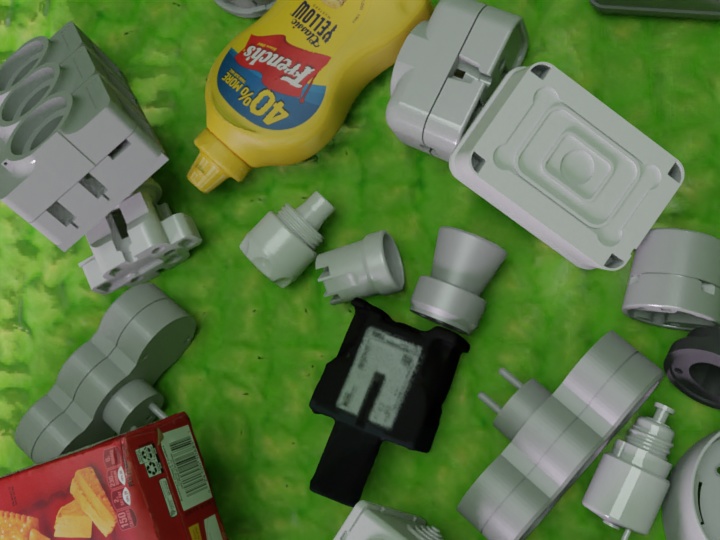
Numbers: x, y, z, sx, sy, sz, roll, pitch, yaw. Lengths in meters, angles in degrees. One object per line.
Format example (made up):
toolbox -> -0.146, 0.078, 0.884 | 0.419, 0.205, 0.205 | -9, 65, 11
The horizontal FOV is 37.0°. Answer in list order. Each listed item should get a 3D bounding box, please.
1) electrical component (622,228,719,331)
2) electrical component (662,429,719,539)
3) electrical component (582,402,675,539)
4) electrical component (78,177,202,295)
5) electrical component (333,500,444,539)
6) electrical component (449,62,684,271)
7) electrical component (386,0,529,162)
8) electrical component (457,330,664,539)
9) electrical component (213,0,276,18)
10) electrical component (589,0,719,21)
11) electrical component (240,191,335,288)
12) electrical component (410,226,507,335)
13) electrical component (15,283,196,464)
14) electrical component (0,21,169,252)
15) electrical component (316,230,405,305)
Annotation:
electrical component -> 0.182, 0.006, 0.618 | 0.055, 0.055, 0.047 | 9, 78, 17
electrical component -> 0.221, 0.130, 0.588 | 0.099, 0.064, 0.099 | -2, 68, 5
electrical component -> 0.157, 0.113, 0.609 | 0.040, 0.040, 0.078 | 24, 86, 19
electrical component -> -0.152, -0.027, 0.716 | 0.078, 0.058, 0.057 | -28, 75, 8
electrical component -> 0.012, 0.184, 0.605 | 0.048, 0.100, 0.099 | 32, 88, 32
electrical component -> 0.118, -0.059, 0.626 | 0.113, 0.057, 0.078 | 35, 89, -8
electrical component -> 0.058, -0.121, 0.679 | 0.059, 0.054, 0.095 | 25, 86, 19
electrical component -> 0.103, 0.088, 0.623 | 0.074, 0.052, 0.138 | 41, 91, 19
electrical component -> -0.077, -0.219, 0.738 | 0.080, 0.051, 0.080 | -3, 78, 15
electrical component -> 0.199, -0.197, 0.654 | 0.113, 0.057, 0.078 | 8, 81, 17
electrical component -> -0.043, -0.023, 0.692 | 0.062, 0.043, 0.043 | -46, 71, 1
electrical component -> 0.059, 0.007, 0.656 | 0.045, 0.045, 0.055 | 21, 85, 19
electrical component -> -0.153, 0.083, 0.695 | 0.074, 0.052, 0.138 | 39, 91, 19
electrical component -> -0.194, -0.094, 0.701 | 0.089, 0.061, 0.150 | -41, 39, 4
electrical component -> 0.000, 0.000, 0.677 | 0.046, 0.040, 0.040 | -16, 75, 17
